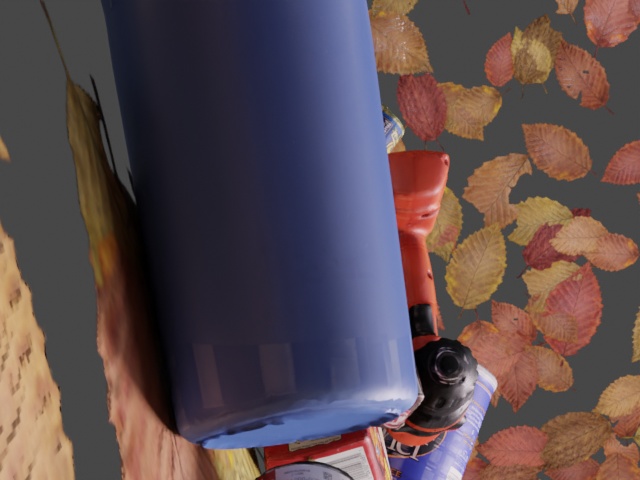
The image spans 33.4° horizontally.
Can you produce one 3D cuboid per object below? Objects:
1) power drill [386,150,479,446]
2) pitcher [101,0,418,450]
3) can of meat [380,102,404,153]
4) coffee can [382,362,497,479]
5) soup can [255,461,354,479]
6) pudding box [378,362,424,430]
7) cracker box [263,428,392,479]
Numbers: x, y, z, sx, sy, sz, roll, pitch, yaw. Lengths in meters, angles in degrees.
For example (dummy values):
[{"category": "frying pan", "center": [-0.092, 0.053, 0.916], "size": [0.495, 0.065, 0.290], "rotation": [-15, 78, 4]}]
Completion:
[{"category": "power drill", "center": [0.066, 0.038, 0.722], "size": [0.184, 0.057, 0.187], "rotation": [102, -13, -70]}, {"category": "pitcher", "center": [-0.031, -0.027, 0.509], "size": [0.149, 0.145, 0.243], "rotation": [30, 48, -66]}, {"category": "can of meat", "center": [0.015, -0.059, 0.819], "size": [0.057, 0.084, 0.102], "rotation": [37, -14, -1]}, {"category": "coffee can", "center": [0.068, 0.158, 0.841], "size": [0.103, 0.103, 0.140], "rotation": [67, 44, -64]}, {"category": "soup can", "center": [-0.006, 0.163, 0.502], "size": [0.102, 0.068, 0.068], "rotation": [-98, 172, -59]}, {"category": "pudding box", "center": [-0.002, 0.058, 0.620], "size": [0.039, 0.113, 0.090], "rotation": [-57, -150, 38]}, {"category": "cracker box", "center": [-0.004, 0.091, 0.744], "size": [0.164, 0.072, 0.214], "rotation": [72, 5, -51]}]
